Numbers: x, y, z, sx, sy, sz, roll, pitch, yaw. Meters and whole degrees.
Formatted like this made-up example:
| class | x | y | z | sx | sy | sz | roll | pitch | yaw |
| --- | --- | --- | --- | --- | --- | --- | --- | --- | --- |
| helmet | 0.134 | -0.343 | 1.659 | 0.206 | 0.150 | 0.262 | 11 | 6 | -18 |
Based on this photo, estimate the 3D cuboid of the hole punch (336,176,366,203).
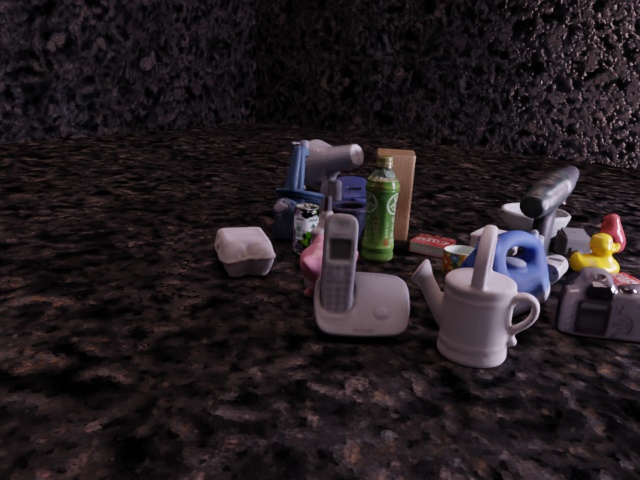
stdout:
| class | x | y | z | sx | sy | sz | roll | pitch | yaw |
| --- | --- | --- | --- | --- | --- | --- | --- | --- | --- |
| hole punch | 0.096 | -0.130 | 1.629 | 0.109 | 0.091 | 0.101 | -3 | 18 | -18 |

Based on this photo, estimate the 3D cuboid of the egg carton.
| class | x | y | z | sx | sy | sz | roll | pitch | yaw |
| --- | --- | --- | --- | --- | --- | --- | --- | --- | --- |
| egg carton | -0.152 | 0.020 | 1.132 | 0.107 | 0.069 | 0.150 | -3 | 18 | -19 |

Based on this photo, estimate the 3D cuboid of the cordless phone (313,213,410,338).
| class | x | y | z | sx | sy | sz | roll | pitch | yaw |
| --- | --- | --- | --- | --- | --- | --- | --- | --- | --- |
| cordless phone | 0.065 | 0.054 | 0.865 | 0.147 | 0.185 | 0.094 | 2 | 17 | -5 |

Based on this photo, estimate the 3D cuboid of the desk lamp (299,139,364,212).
| class | x | y | z | sx | sy | sz | roll | pitch | yaw |
| --- | --- | --- | --- | --- | --- | --- | --- | --- | --- |
| desk lamp | 0.035 | -0.145 | 1.459 | 0.202 | 0.213 | 0.118 | 17 | 22 | 39 |

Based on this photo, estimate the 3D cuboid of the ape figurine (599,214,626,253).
| class | x | y | z | sx | sy | sz | roll | pitch | yaw |
| --- | --- | --- | --- | --- | --- | --- | --- | --- | --- |
| ape figurine | 0.699 | -0.019 | 1.381 | 0.078 | 0.092 | 0.076 | -6 | 19 | -28 |

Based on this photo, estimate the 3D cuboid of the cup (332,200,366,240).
| class | x | y | z | sx | sy | sz | roll | pitch | yaw |
| --- | --- | --- | --- | --- | --- | --- | --- | --- | --- |
| cup | 0.058 | -0.040 | 1.322 | 0.092 | 0.095 | 0.117 | -4 | 19 | -23 |

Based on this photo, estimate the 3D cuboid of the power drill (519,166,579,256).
| class | x | y | z | sx | sy | sz | roll | pitch | yaw |
| --- | --- | --- | --- | --- | --- | --- | --- | --- | --- |
| power drill | 0.493 | -0.049 | 1.241 | 0.075 | 0.208 | 0.230 | 16 | 22 | 37 |

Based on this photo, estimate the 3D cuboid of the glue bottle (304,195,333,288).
| class | x | y | z | sx | sy | sz | roll | pitch | yaw |
| --- | --- | --- | --- | --- | --- | --- | --- | --- | --- |
| glue bottle | 0.010 | 0.004 | 1.039 | 0.037 | 0.173 | 0.078 | 19 | 23 | 41 |

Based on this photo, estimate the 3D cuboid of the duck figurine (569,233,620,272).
| class | x | y | z | sx | sy | sz | roll | pitch | yaw |
| --- | --- | --- | --- | --- | --- | --- | --- | --- | --- |
| duck figurine | 0.588 | 0.028 | 1.218 | 0.104 | 0.086 | 0.077 | 2 | 17 | -3 |

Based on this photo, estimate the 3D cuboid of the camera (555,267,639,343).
| class | x | y | z | sx | sy | sz | roll | pitch | yaw |
| --- | --- | --- | --- | --- | --- | --- | --- | --- | --- |
| camera | 0.466 | 0.093 | 0.955 | 0.143 | 0.101 | 0.137 | 7 | 17 | 11 |

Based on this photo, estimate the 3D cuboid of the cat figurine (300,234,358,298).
| class | x | y | z | sx | sy | sz | roll | pitch | yaw |
| --- | --- | --- | --- | --- | --- | --- | --- | --- | --- |
| cat figurine | 0.015 | 0.048 | 0.991 | 0.128 | 0.118 | 0.067 | -7 | 20 | -30 |

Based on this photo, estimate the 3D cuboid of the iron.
| class | x | y | z | sx | sy | sz | roll | pitch | yaw |
| --- | --- | --- | --- | --- | --- | --- | --- | --- | --- |
| iron | 0.347 | 0.043 | 1.029 | 0.259 | 0.141 | 0.118 | -11 | 22 | -38 |

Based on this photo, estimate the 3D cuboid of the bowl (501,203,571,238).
| class | x | y | z | sx | sy | sz | roll | pitch | yaw |
| --- | --- | --- | --- | --- | --- | --- | --- | --- | --- |
| bowl | 0.539 | -0.041 | 1.449 | 0.167 | 0.075 | 0.167 | 3 | 17 | -1 |

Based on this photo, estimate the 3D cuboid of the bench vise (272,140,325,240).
| class | x | y | z | sx | sy | sz | roll | pitch | yaw |
| --- | --- | --- | --- | --- | --- | --- | --- | --- | --- |
| bench vise | -0.047 | -0.118 | 1.344 | 0.121 | 0.220 | 0.207 | 2 | 17 | -2 |

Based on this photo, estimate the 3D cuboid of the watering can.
| class | x | y | z | sx | sy | sz | roll | pitch | yaw |
| --- | --- | --- | --- | --- | --- | --- | --- | --- | --- |
| watering can | 0.219 | 0.073 | 0.817 | 0.173 | 0.194 | 0.101 | 4 | 17 | 1 |
